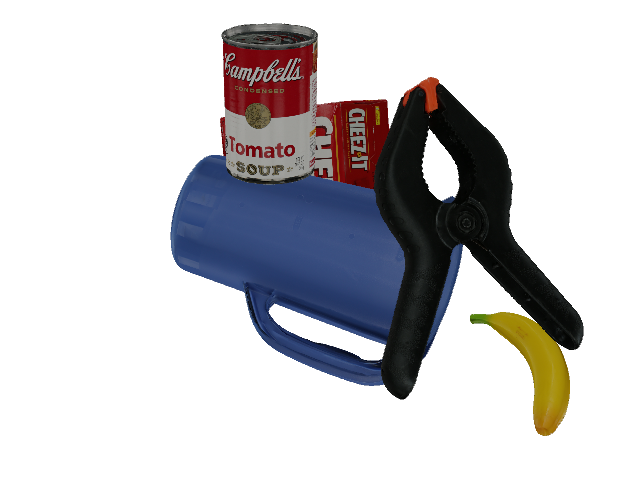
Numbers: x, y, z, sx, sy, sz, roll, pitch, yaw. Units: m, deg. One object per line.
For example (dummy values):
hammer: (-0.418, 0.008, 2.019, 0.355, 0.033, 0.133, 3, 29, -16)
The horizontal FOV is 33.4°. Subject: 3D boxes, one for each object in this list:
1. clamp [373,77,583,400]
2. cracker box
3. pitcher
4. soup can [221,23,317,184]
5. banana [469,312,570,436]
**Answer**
clamp: (0.066, 0.001, 0.583, 0.120, 0.171, 0.039, -22, -1, -23)
cracker box: (-0.018, -0.058, 1.120, 0.071, 0.164, 0.214, -8, 6, -37)
pitcher: (-0.005, 0.015, 0.920, 0.243, 0.145, 0.149, 16, 19, 13)
soup can: (-0.037, -0.099, 0.770, 0.068, 0.102, 0.068, 1, 24, -1)
banana: (0.226, 0.132, 1.137, 0.069, 0.037, 0.198, -26, 34, 1)
